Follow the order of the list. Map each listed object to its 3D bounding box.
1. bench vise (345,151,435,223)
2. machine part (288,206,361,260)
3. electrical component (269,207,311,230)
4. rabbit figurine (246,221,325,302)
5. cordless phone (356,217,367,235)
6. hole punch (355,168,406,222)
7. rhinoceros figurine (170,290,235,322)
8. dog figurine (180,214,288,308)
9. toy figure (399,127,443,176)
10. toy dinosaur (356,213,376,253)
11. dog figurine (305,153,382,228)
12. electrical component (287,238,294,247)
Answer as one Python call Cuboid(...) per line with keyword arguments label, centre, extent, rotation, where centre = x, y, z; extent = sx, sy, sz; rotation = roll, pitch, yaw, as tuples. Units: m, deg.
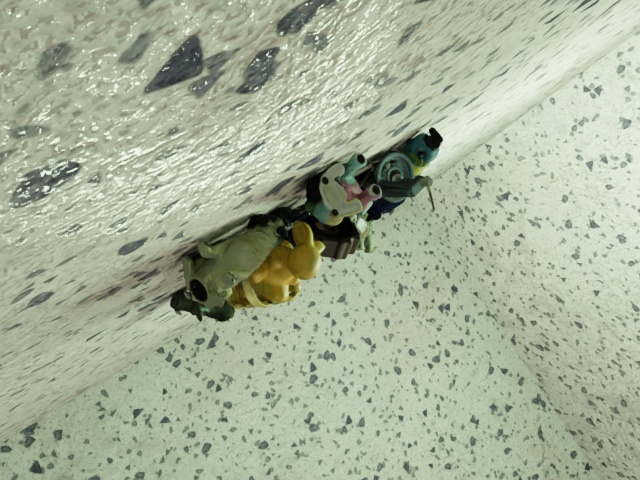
Cuboid(label="bench vise", centre=(0.159, -0.125, 1.264), extent=(0.224, 0.128, 0.241), rotation=(-39, -154, -24))
Cuboid(label="machine part", centre=(0.008, -0.018, 1.272), extent=(0.179, 0.180, 0.056), rotation=(-27, 141, -53))
Cuboid(label="electrical component", centre=(-0.079, -0.044, 1.169), extent=(0.119, 0.048, 0.075), rotation=(-35, 176, 20))
Cuboid(label="rabbit figurine", centre=(-0.053, 0.047, 1.111), extent=(0.173, 0.121, 0.162), rotation=(-9, -145, 53))
Cuboid(label="cordless phone", centre=(0.070, -0.071, 1.439), extent=(0.184, 0.147, 0.088), rotation=(-40, 139, -52))
Cuboid(label="hole punch", centre=(0.154, -0.131, 1.408), extent=(0.142, 0.116, 0.092), rotation=(-32, 149, -10))
Cuboid(label="rhinoceros figurine", centre=(-0.322, 0.181, 1.461), extent=(0.190, 0.112, 0.073), rotation=(24, 99, -42))
Cuboid(label="dog figurine", centre=(-0.160, 0.039, 1.055), extent=(0.172, 0.121, 0.190), rotation=(-32, 180, 43))
Cuboid(label="toy figure", centre=(0.245, -0.211, 1.361), extent=(0.082, 0.089, 0.180), rotation=(-24, 175, -29))
Cuboid(label="toy dinosaur", centre=(0.105, -0.054, 1.697), extent=(0.131, 0.192, 0.404), rotation=(-5, 174, 7))
Cuboid(label="dog figurine", centre=(0.023, -0.081, 1.132), extent=(0.191, 0.108, 0.219), rotation=(-31, 178, -29))
Cuboid(label="electrical component", centre=(-0.057, 0.007, 1.367), extent=(0.058, 0.134, 0.114), rotation=(-88, -160, -51))
